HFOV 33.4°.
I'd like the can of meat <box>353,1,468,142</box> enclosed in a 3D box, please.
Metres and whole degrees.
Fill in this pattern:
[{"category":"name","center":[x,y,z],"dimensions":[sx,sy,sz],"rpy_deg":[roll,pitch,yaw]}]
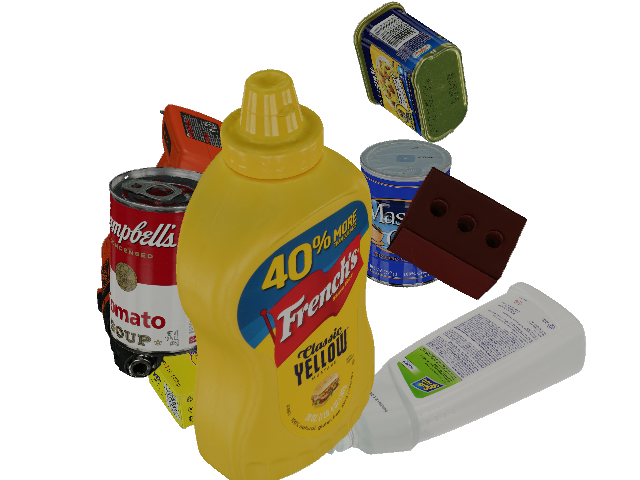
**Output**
[{"category":"can of meat","center":[0.082,-0.147,0.943],"dimensions":[0.057,0.102,0.084],"rpy_deg":[-35,50,-14]}]

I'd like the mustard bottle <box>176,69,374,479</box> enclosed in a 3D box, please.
[{"category":"mustard bottle","center":[-0.017,0.014,0.464],"dimensions":[0.096,0.192,0.058],"rpy_deg":[-32,46,-33]}]

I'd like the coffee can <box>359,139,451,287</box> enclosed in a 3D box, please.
[{"category":"coffee can","center":[0.097,-0.032,1.226],"dimensions":[0.103,0.140,0.103],"rpy_deg":[-1,28,0]}]

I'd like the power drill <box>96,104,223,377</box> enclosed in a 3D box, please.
[{"category":"power drill","center":[-0.131,-0.003,0.878],"dimensions":[0.057,0.188,0.184],"rpy_deg":[18,26,-26]}]

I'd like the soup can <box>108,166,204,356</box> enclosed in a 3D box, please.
[{"category":"soup can","center":[-0.099,0.013,0.670],"dimensions":[0.068,0.102,0.068],"rpy_deg":[4,24,-2]}]

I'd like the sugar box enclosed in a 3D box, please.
[{"category":"sugar box","center":[-0.076,0.126,1.074],"dimensions":[0.176,0.048,0.093],"rpy_deg":[-16,32,-23]}]

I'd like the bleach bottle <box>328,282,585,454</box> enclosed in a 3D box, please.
[{"category":"bleach bottle","center":[0.106,0.119,0.931],"dimensions":[0.250,0.068,0.103],"rpy_deg":[-20,33,-23]}]

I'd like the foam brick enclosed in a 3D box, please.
[{"category":"foam brick","center":[0.095,-0.004,0.750],"dimensions":[0.078,0.053,0.051],"rpy_deg":[29,-22,1]}]
